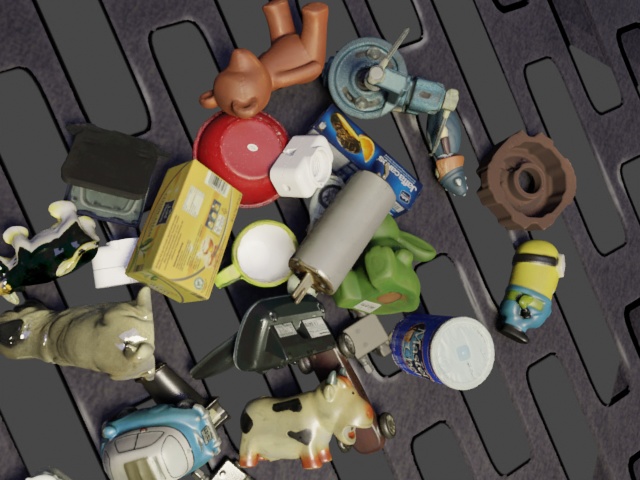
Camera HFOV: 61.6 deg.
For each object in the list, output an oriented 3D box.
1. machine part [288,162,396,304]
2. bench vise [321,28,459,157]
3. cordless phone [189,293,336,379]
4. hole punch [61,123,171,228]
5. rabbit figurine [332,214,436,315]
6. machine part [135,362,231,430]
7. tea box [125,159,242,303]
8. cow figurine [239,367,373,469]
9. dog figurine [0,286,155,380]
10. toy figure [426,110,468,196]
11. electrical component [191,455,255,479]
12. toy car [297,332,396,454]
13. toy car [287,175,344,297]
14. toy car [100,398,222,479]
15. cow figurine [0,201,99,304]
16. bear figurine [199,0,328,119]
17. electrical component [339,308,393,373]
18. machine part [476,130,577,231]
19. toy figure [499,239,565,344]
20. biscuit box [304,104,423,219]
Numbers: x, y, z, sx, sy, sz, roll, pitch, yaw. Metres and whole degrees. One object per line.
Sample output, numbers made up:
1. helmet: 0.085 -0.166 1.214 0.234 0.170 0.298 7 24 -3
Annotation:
1. machine part: 0.033 -0.012 0.743 0.079 0.079 0.243 39 68 -10
2. bench vise: 0.106 -0.228 0.803 0.224 0.240 0.128 26 102 0
3. cordless phone: -0.085 0.153 0.756 0.146 0.184 0.089 0 60 -53
4. hole punch: -0.289 -0.086 0.743 0.142 0.092 0.116 13 51 -13
5. rabbit figurine: 0.102 0.018 0.825 0.159 0.121 0.170 14 52 -29
6. machine part: -0.196 0.228 0.757 0.084 0.039 0.139 -45 100 -8
7. tea box: -0.180 -0.011 0.730 0.098 0.068 0.169 39 56 -38
8. cow figurine: -0.020 0.248 0.751 0.195 0.085 0.127 -9 80 19
9. dog figurine: -0.306 0.125 0.665 0.190 0.172 0.121 -3 84 -22
10. toy figure: 0.217 -0.147 0.910 0.064 0.058 0.154 -2 82 -39
11. electrical component: -0.136 0.344 0.770 0.094 0.021 0.063 42 74 -8
12. toy car: 0.039 0.228 0.812 0.089 0.053 0.202 -27 92 21
13. toy car: -0.002 -0.002 0.818 0.056 0.073 0.201 13 80 11
14. toy car: -0.215 0.276 0.690 0.162 0.103 0.109 -14 102 9
15. cow figurine: -0.365 0.029 0.684 0.167 0.068 0.098 -33 53 -9
16. bear figurine: -0.083 -0.262 0.782 0.196 0.120 0.131 -34 133 -35
17. electrical component: 0.073 0.146 0.844 0.078 0.045 0.102 -37 95 -8
18. machine part: 0.363 -0.103 0.954 0.179 0.056 0.179 2 84 -16
19. toy figure: 0.359 0.084 0.921 0.089 0.082 0.180 32 79 -14
20. biscuit box: 0.067 -0.120 0.856 0.202 0.059 0.063 40 62 -11
